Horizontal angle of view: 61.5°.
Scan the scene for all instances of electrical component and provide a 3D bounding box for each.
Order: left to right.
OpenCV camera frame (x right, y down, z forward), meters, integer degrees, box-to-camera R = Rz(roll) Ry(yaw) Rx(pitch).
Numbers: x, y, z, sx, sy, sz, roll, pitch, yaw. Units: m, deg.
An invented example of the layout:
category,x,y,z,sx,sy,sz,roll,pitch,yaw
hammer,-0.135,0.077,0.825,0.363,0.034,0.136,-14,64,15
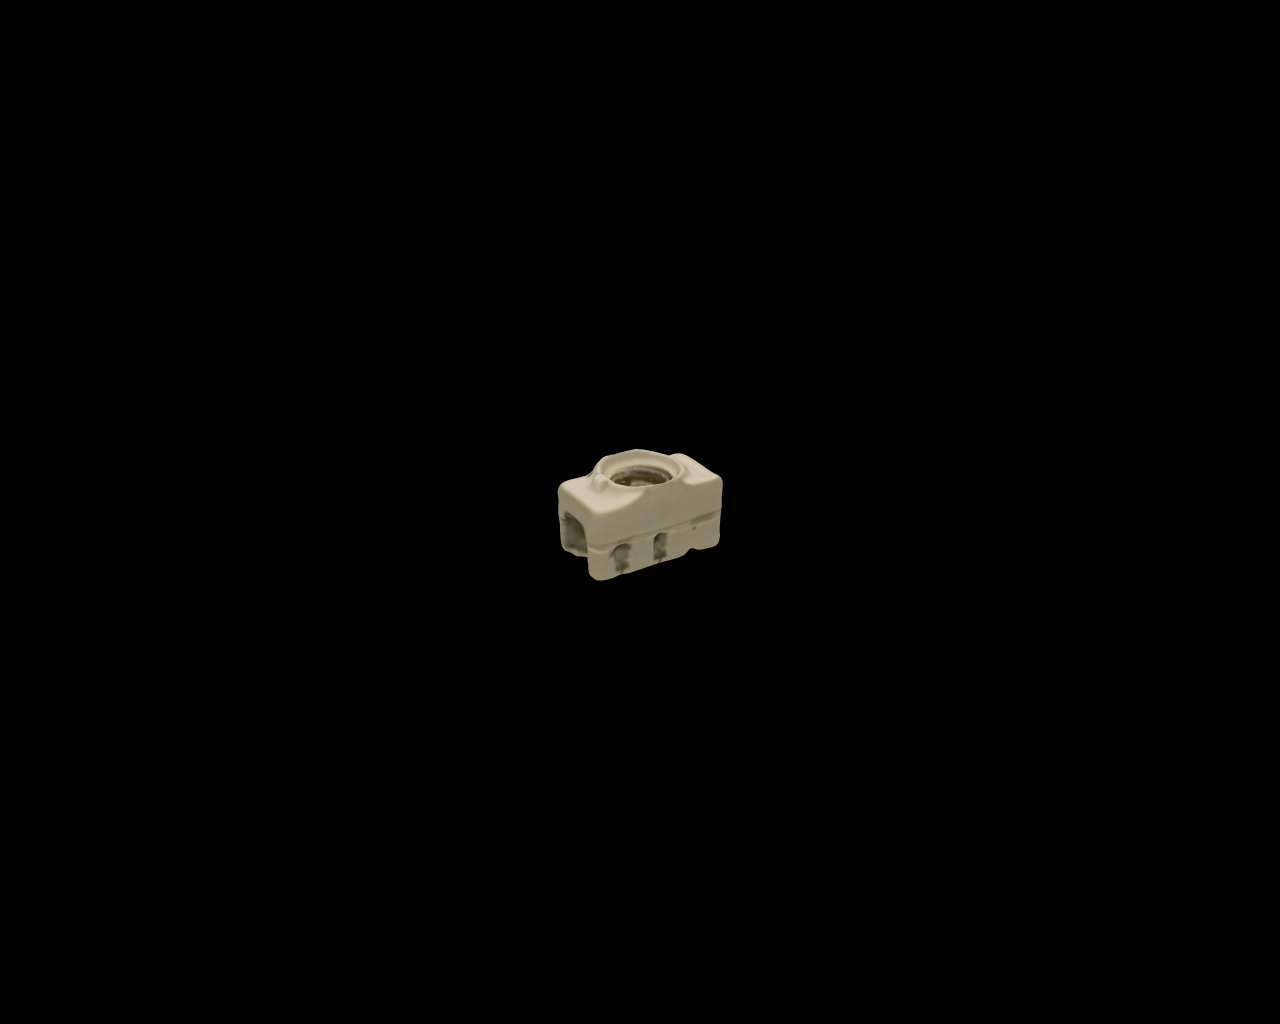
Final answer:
category,x,y,z,sx,sy,sz,roll,pitch,yaw
electrical component,0.001,-0.003,0.650,0.090,0.055,0.050,-16,32,-27
